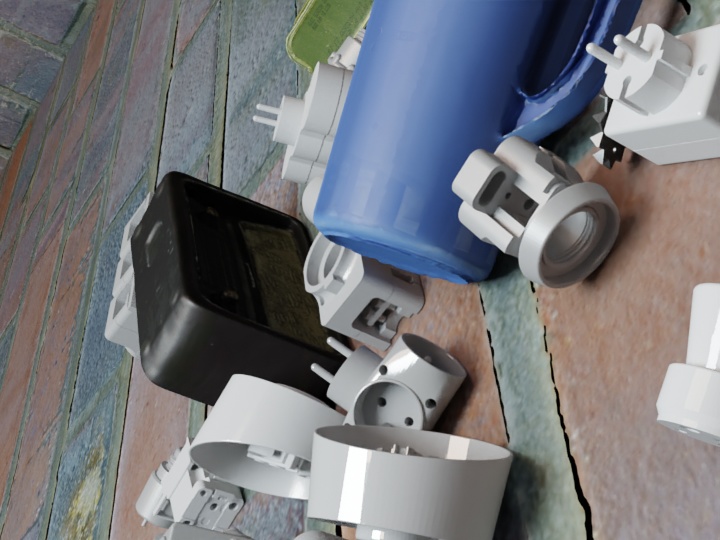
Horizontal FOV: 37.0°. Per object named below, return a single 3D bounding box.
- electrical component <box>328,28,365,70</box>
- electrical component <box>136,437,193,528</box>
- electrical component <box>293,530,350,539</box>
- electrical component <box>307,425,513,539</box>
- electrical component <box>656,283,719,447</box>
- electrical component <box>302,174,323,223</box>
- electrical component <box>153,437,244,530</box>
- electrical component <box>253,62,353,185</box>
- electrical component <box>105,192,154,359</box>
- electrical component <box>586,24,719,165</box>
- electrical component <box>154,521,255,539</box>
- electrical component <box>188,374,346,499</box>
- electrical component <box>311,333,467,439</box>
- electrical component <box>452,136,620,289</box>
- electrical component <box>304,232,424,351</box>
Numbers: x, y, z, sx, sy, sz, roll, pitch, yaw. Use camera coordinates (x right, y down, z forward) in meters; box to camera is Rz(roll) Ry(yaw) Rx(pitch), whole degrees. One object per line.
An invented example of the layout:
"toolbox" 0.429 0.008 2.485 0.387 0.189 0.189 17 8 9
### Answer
"electrical component" 0.007 -0.177 0.874 0.062 0.048 0.048 -53 26 9
"electrical component" -0.151 0.173 0.874 0.078 0.040 0.040 -62 25 6
"electrical component" -0.023 0.199 0.580 0.095 0.054 0.059 -62 25 8
"electrical component" 0.023 0.103 0.528 0.099 0.099 0.064 -16 60 59
"electrical component" 0.142 0.038 0.410 0.045 0.045 0.055 5 73 64
"electrical component" -0.009 -0.043 0.785 0.043 0.043 0.081 -64 25 4
"electrical component" -0.118 0.167 0.813 0.081 0.042 0.063 -59 27 16
"electrical component" -0.046 -0.114 0.840 0.138 0.074 0.052 124 157 -65
"electrical component" -0.182 0.012 1.023 0.061 0.089 0.150 -46 31 36
"electrical component" 0.138 -0.087 0.491 0.066 0.077 0.047 -1 68 63
"electrical component" -0.086 0.206 0.649 0.048 0.100 0.099 128 155 -55
"electrical component" -0.050 0.107 0.666 0.099 0.099 0.064 -9 54 61
"electrical component" 0.008 0.069 0.615 0.077 0.079 0.044 -59 -15 14
"electrical component" 0.092 -0.027 0.540 0.057 0.078 0.058 46 111 42
"electrical component" 0.000 0.000 0.712 0.050 0.056 0.089 -51 28 28
